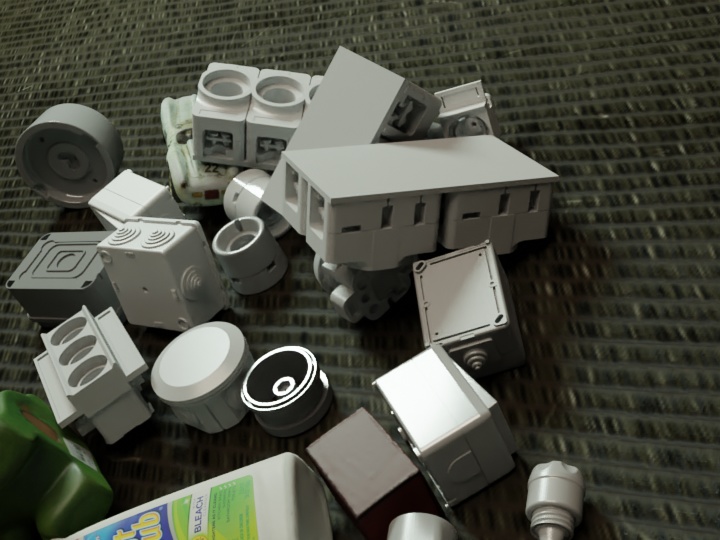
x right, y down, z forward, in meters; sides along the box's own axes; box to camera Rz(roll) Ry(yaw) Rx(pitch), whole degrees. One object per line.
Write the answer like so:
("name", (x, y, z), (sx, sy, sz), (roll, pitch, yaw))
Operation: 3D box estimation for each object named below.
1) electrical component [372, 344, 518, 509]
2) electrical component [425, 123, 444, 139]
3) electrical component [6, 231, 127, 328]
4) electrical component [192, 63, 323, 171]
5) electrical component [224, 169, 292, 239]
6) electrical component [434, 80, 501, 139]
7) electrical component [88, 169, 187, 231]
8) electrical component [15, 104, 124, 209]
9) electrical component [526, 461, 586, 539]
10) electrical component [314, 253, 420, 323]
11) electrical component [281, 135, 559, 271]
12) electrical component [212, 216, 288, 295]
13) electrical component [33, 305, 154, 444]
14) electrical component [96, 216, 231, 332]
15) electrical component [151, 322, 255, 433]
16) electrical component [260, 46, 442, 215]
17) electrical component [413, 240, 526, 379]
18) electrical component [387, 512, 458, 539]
("electrical component", (0.056, 0.097, 0.717), (0.061, 0.061, 0.096), (-31, 38, -4))
("electrical component", (0.030, -0.098, 0.967), (0.076, 0.047, 0.083), (-45, 41, -18))
("electrical component", (-0.261, 0.010, 1.008), (0.113, 0.057, 0.078), (0, 46, 31))
("electrical component", (-0.077, -0.146, 1.024), (0.150, 0.061, 0.089), (7, 43, 1))
("electrical component", (-0.090, -0.059, 0.989), (0.055, 0.055, 0.047), (-40, 43, -16))
("electrical component", (0.098, -0.124, 0.940), (0.042, 0.081, 0.063), (-12, 18, 18))
("electrical component", (-0.219, -0.051, 1.048), (0.061, 0.061, 0.096), (-45, 41, -21))
("electrical component", (-0.307, -0.127, 1.155), (0.108, 0.108, 0.060), (-13, 34, 18))
("electrical component", (0.116, 0.148, 0.646), (0.035, 0.035, 0.061), (-7, 45, 24))
("electrical component", (0.000, 0.000, 0.865), (0.078, 0.058, 0.057), (-42, 43, -18))
("electrical component", (0.043, -0.054, 0.837), (0.186, 0.060, 0.105), (-7, 27, -22))
("electrical component", (-0.098, -0.014, 0.946), (0.055, 0.047, 0.055), (-16, 39, 14))
("electrical component", (-0.215, 0.086, 0.879), (0.079, 0.063, 0.121), (-35, 30, -10))
("electrical component", (-0.171, 0.005, 0.928), (0.100, 0.099, 0.048), (5, 36, 35))
("electrical component", (-0.118, 0.084, 0.844), (0.080, 0.051, 0.080), (-16, 39, 14))
("electrical component", (-0.006, -0.100, 0.920), (0.089, 0.062, 0.150), (36, 101, 41))
("electrical component", (0.081, 0.038, 0.776), (0.062, 0.061, 0.096), (-18, 47, 13))
("electrical component", (0.050, 0.186, 0.634), (0.079, 0.043, 0.077), (-9, 41, 21))
